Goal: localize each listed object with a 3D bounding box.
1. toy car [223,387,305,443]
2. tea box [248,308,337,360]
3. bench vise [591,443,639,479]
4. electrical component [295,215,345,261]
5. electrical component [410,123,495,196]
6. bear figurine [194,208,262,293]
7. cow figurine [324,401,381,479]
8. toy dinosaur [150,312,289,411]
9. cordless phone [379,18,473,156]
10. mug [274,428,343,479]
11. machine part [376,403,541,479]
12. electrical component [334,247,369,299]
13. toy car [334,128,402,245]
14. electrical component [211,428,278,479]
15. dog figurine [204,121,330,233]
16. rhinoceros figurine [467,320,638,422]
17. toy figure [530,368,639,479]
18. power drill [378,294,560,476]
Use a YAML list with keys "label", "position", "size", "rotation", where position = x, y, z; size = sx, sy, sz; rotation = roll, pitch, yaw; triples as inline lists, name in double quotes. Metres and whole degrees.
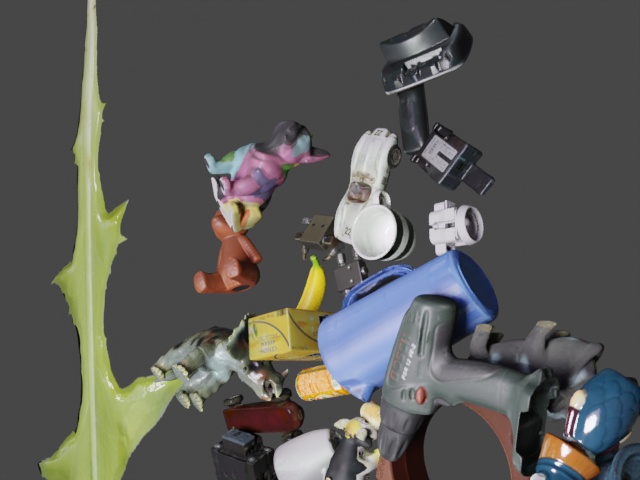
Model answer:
- label: "toy car"
  position: [-0.106, 0.325, 0.991]
  size: [0.202, 0.053, 0.089]
  rotation: [-20, 88, 41]
- label: "tea box"
  position: [-0.021, 0.155, 0.864]
  size: [0.098, 0.169, 0.068]
  rotation: [-21, 65, 41]
- label: "bench vise"
  position: [0.339, 0.292, 0.508]
  size: [0.240, 0.129, 0.224]
  rotation: [-48, 30, 49]
- label: "electrical component"
  position: [-0.001, -0.003, 0.970]
  size: [0.102, 0.045, 0.078]
  rotation: [1, 53, 42]
- label: "electrical component"
  position: [0.199, -0.112, 0.796]
  size: [0.074, 0.047, 0.119]
  rotation: [-54, 48, 22]
- label: "bear figurine"
  position: [-0.186, 0.005, 1.090]
  size: [0.120, 0.132, 0.196]
  rotation: [-21, 72, 26]
- label: "cow figurine"
  position: [0.048, 0.329, 0.810]
  size: [0.068, 0.098, 0.167]
  rotation: [4, 84, 50]
- label: "toy dinosaur"
  position: [-0.215, 0.230, 1.068]
  size: [0.405, 0.192, 0.131]
  rotation: [-8, 114, 56]
- label: "cordless phone"
  position: [0.170, -0.234, 0.843]
  size: [0.147, 0.088, 0.184]
  rotation: [-9, 86, 42]
- label: "mug"
  position: [-0.010, 0.358, 0.865]
  size: [0.107, 0.080, 0.110]
  rotation: [-38, 30, 19]
- label: "machine part"
  position: [0.184, 0.290, 0.696]
  size: [0.201, 0.087, 0.201]
  rotation: [17, 95, 45]
- label: "electrical component"
  position: [0.055, 0.061, 0.914]
  size: [0.063, 0.021, 0.094]
  rotation: [-25, 64, 38]
- label: "toy car"
  position: [0.078, -0.089, 0.901]
  size: [0.074, 0.056, 0.201]
  rotation: [19, 95, 45]
- label: "electrical component"
  position: [-0.135, 0.408, 0.964]
  size: [0.115, 0.058, 0.134]
  rotation: [-2, 102, 37]
- label: "dog figurine"
  position: [-0.092, -0.127, 1.019]
  size: [0.109, 0.219, 0.191]
  rotation: [54, 160, 40]
- label: "rhinoceros figurine"
  position: [0.267, 0.155, 0.637]
  size: [0.191, 0.073, 0.112]
  rotation: [0, 68, 31]
- label: "toy figure"
  position: [0.266, 0.203, 0.541]
  size: [0.064, 0.057, 0.154]
  rotation: [36, 85, 28]
- label: "power drill"
  position: [0.163, 0.190, 0.630]
  size: [0.207, 0.086, 0.231]
  rotation: [16, 101, 51]
